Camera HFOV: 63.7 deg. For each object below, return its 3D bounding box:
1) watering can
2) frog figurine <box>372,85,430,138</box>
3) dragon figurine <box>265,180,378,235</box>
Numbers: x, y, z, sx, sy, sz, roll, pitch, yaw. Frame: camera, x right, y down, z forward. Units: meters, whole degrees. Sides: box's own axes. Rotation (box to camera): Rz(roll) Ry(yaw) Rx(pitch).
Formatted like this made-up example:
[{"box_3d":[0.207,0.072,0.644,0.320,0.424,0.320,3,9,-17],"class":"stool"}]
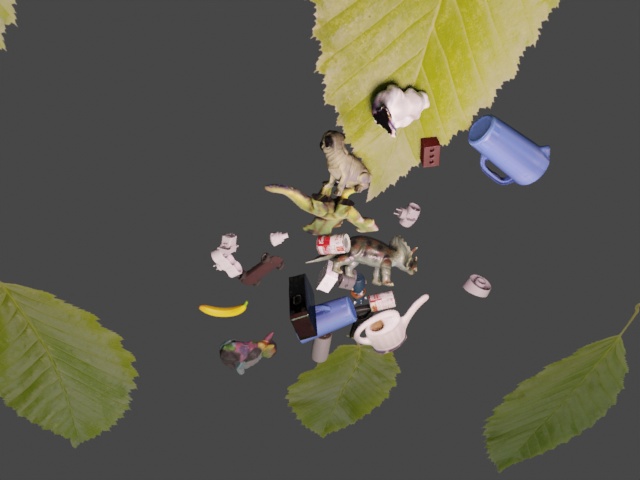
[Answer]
[{"box_3d":[0.309,0.355,2.135,0.348,0.106,0.219,-25,134,0],"class":"watering can"},{"box_3d":[0.231,-0.390,1.486,0.161,0.124,0.135,-43,121,-15],"class":"frog figurine"},{"box_3d":[0.005,-0.087,1.720,0.410,0.125,0.237,7,139,-10],"class":"dragon figurine"}]
